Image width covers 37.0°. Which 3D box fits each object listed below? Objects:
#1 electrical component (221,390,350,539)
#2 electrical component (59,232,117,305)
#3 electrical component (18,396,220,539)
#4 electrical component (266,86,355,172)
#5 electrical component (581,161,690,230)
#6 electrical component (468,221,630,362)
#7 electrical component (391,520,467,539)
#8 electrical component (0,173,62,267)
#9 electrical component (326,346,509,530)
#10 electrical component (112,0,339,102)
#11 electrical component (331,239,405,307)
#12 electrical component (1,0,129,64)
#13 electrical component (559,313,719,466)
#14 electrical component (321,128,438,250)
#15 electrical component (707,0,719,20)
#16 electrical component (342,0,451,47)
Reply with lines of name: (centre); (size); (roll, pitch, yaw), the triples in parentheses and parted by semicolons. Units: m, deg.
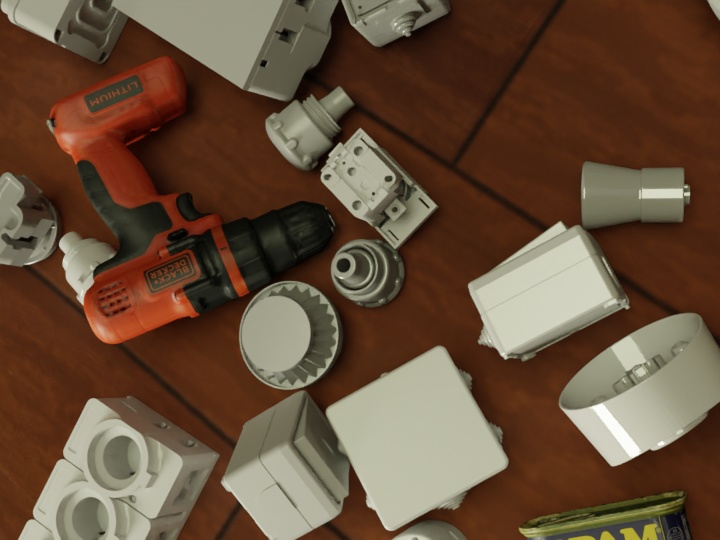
electrical component: (-0.043, 0.126, 0.720); (0.061, 0.096, 0.061); (-32, 104, 15)
electrical component: (-0.205, -0.004, 0.818); (0.062, 0.048, 0.048); (43, 100, 26)
electrical component: (-0.183, 0.178, 0.780); (0.089, 0.062, 0.150); (29, 95, 21)
electrical component: (-0.033, -0.104, 0.764); (0.062, 0.048, 0.048); (-40, 72, 5)
electrical component: (0.175, -0.047, 0.682); (0.065, 0.044, 0.044); (1, 85, 16)
electrical component: (0.114, 0.016, 0.686); (0.096, 0.062, 0.061); (-29, 75, 15)
electrical component: (0.042, 0.194, 0.702); (0.055, 0.047, 0.055); (-2, 83, 20)
electrical component: (-0.271, -0.035, 0.839); (0.058, 0.057, 0.078); (40, 99, 20)
electrical component: (0.038, 0.110, 0.702); (0.100, 0.048, 0.099); (-29, 75, 1)
electrical component: (-0.095, -0.194, 0.772); (0.150, 0.062, 0.089); (35, 106, 30)
electrical component: (0.000, 0.000, 0.730); (0.048, 0.062, 0.048); (-2, 83, 20)
electrical component: (-0.214, -0.226, 0.827); (0.057, 0.078, 0.113); (30, 95, 18)
electrical component: (0.172, 0.070, 0.642); (0.099, 0.099, 0.064); (-37, 80, 13)
electrical component: (0.008, -0.057, 0.733); (0.042, 0.064, 0.081); (-47, 72, 11)
electrical component: (0.260, -0.188, 0.653); (0.108, 0.060, 0.108); (-2, 83, 20)
electrical component: (0.020, -0.201, 0.744); (0.062, 0.061, 0.096); (-24, 76, 16)
